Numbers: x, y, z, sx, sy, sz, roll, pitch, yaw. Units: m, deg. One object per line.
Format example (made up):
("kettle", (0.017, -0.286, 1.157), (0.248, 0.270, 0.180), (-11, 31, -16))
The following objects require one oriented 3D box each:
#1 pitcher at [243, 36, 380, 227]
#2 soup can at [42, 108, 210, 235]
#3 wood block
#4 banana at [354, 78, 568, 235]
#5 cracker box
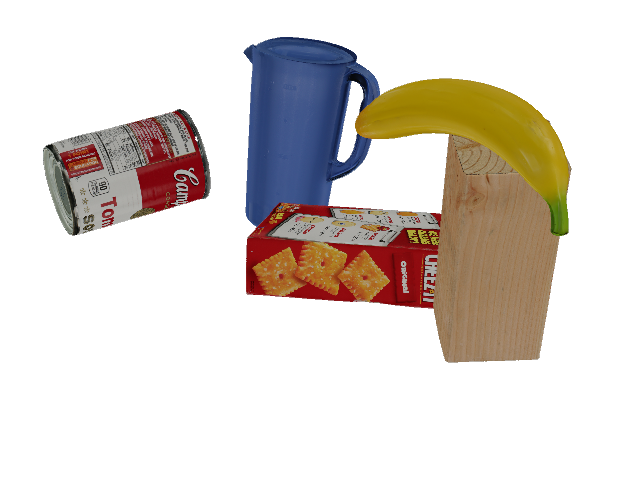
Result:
("pitcher", (-0.023, -0.132, 1.376), (0.144, 0.243, 0.149), (-3, 25, -22))
("soup can", (-0.138, -0.049, 0.761), (0.102, 0.068, 0.069), (-18, 7, -22))
("wood block", (0.157, 0.003, 0.959), (0.091, 0.206, 0.090), (-1, 36, -2))
("banana", (0.095, -0.072, 0.704), (0.037, 0.070, 0.198), (17, 12, -44))
("cracker box", (0.041, 0.015, 1.148), (0.214, 0.072, 0.164), (5, 15, 8))
